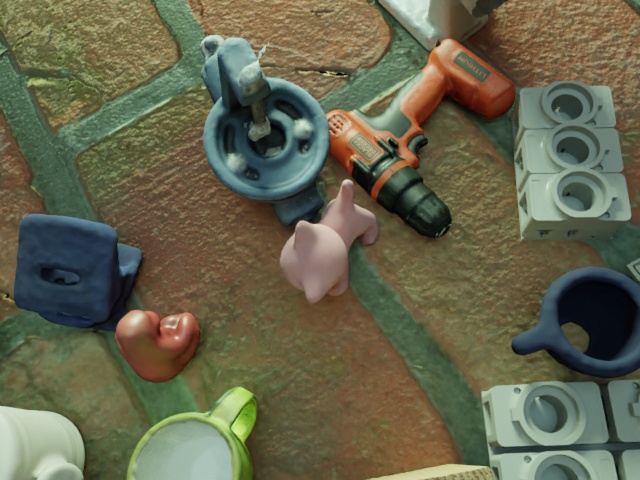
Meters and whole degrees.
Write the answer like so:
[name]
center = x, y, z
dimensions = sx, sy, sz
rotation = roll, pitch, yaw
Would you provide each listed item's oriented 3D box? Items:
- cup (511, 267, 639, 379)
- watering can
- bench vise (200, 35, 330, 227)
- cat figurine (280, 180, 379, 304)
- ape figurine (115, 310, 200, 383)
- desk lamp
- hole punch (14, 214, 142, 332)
[cup]
center = 0.219, 0.084, 0.503
dimensions = 0.118, 0.095, 0.091
rotation = -18, 68, -1
[watering can]
center = -0.274, 0.182, 0.461
dimensions = 0.173, 0.194, 0.101
rotation = -12, 68, 1
[bench vise]
center = -0.079, -0.127, 0.547
dimensions = 0.207, 0.220, 0.121
rotation = 41, 78, 18
[cat figurine]
center = 0.005, 0.002, 0.544
dimensions = 0.067, 0.118, 0.128
rotation = 23, 73, 14
[ape figurine]
center = -0.160, 0.092, 0.539
dimensions = 0.077, 0.092, 0.076
rotation = 10, 70, 10
[desk lamp]
center = 0.143, -0.299, 0.594
dimensions = 0.118, 0.214, 0.203
rotation = -37, 70, -8
[hole punch]
center = -0.244, 0.034, 0.571
dimensions = 0.108, 0.091, 0.101
rotation = 8, 70, 9
